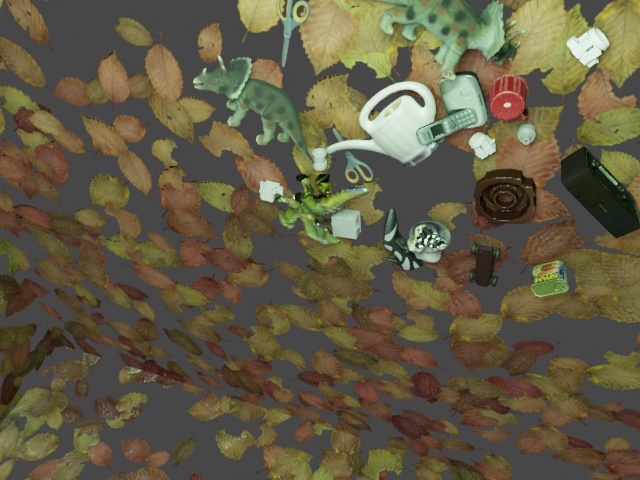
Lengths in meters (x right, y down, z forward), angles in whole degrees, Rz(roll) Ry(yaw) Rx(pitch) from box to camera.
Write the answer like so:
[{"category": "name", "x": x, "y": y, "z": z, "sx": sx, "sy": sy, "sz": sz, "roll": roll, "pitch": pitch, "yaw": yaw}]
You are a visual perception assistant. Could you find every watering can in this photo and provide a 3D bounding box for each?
[{"category": "watering can", "x": 0.191, "y": -0.285, "z": 1.415, "sx": 0.223, "sy": 0.106, "sz": 0.342, "roll": 40, "pitch": -48, "yaw": -15}]

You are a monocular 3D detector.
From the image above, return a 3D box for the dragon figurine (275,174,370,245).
[{"category": "dragon figurine", "x": 0.005, "y": -0.084, "z": 1.664, "sx": 0.411, "sy": 0.238, "sz": 0.124, "roll": 8, "pitch": 48, "yaw": 35}]

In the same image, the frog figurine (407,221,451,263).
[{"category": "frog figurine", "x": 0.350, "y": 0.006, "z": 1.637, "sx": 0.136, "sy": 0.124, "sz": 0.158, "roll": -24, "pitch": -19, "yaw": 14}]
